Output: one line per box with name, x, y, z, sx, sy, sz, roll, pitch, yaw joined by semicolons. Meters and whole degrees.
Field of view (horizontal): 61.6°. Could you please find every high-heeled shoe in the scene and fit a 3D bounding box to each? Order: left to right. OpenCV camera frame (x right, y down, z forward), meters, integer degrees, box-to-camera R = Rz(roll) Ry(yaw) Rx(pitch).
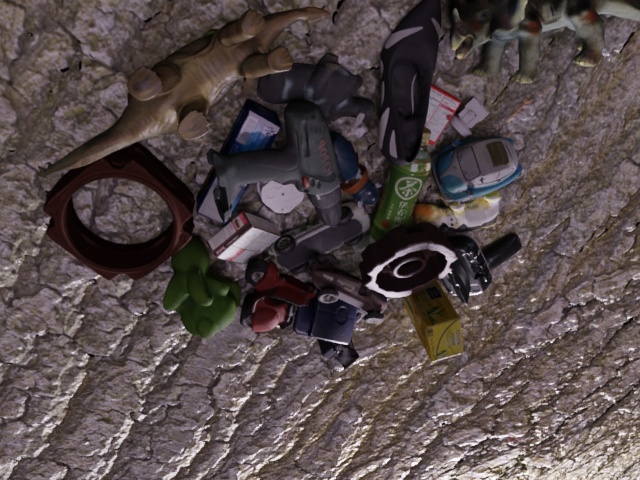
high-heeled shoe;0.146;-0.241;0.826;0.086;0.145;0.248;7;122;-17

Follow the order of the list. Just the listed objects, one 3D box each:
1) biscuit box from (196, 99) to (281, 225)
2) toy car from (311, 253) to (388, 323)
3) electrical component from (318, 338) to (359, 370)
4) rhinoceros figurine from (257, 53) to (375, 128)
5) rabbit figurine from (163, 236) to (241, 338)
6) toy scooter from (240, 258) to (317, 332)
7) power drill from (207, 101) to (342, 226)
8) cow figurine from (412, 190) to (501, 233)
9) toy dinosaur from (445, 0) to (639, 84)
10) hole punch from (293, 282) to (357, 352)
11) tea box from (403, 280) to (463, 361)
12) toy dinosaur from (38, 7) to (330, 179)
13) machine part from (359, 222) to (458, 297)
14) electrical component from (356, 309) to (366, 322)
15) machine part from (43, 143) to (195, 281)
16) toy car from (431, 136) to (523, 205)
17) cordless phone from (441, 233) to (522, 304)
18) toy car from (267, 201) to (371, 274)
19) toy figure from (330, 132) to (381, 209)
biscuit box;-0.137;-0.127;0.885;0.059;0.063;0.202;24;113;-23
toy car;0.059;0.090;0.999;0.053;0.089;0.202;-23;142;34
electrical component;0.024;0.211;1.124;0.048;0.075;0.119;-44;124;14
rhinoceros figurine;-0.002;-0.232;0.842;0.190;0.073;0.112;9;118;-17
rabbit figurine;-0.228;0.081;0.959;0.121;0.159;0.170;-12;108;7
toy scooter;-0.079;0.113;1.018;0.135;0.075;0.183;11;132;-4
power drill;-0.064;-0.092;0.844;0.207;0.086;0.231;-13;129;-10
cow figurine;0.257;-0.047;1.021;0.167;0.068;0.098;-16;129;-1
toy dinosaur;0.356;-0.359;0.822;0.405;0.131;0.191;-20;124;-7
hole punch;0.020;0.142;1.043;0.116;0.092;0.142;14;78;-17
tea box;0.219;0.144;1.067;0.068;0.170;0.098;-17;125;-2
toy dinosaur;-0.195;-0.201;0.739;0.471;0.199;0.105;-31;114;-4
machine part;0.160;0.037;0.985;0.179;0.056;0.179;-11;146;-8
electrical component;0.090;0.129;1.118;0.063;0.021;0.094;31;111;-27
machine part;-0.324;-0.043;0.884;0.201;0.087;0.200;-35;122;12
toy car;0.283;-0.130;0.931;0.162;0.103;0.109;-14;85;-7
cordless phone;0.322;0.025;1.083;0.184;0.089;0.146;-35;121;-3
toy car;-0.002;-0.003;0.997;0.202;0.056;0.073;-27;130;7
toy figure;0.052;-0.120;0.935;0.064;0.058;0.154;-29;128;14
